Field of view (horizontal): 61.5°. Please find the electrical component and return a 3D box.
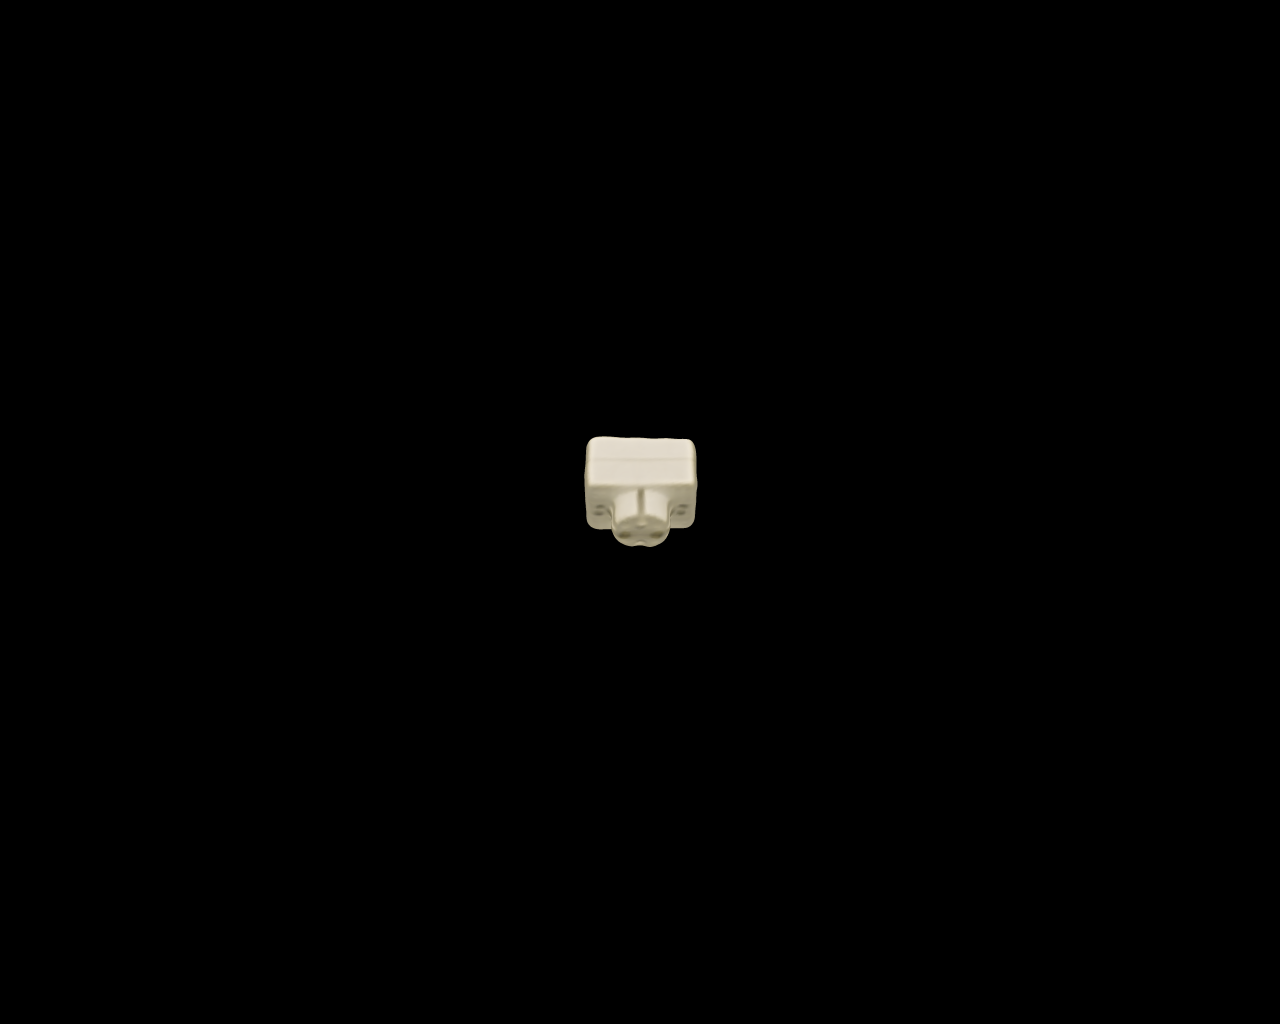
[{"bbox_3d":[0.001,-0.003,0.650,0.066,0.077,0.047,0,-37,0],"label":"electrical component"}]
